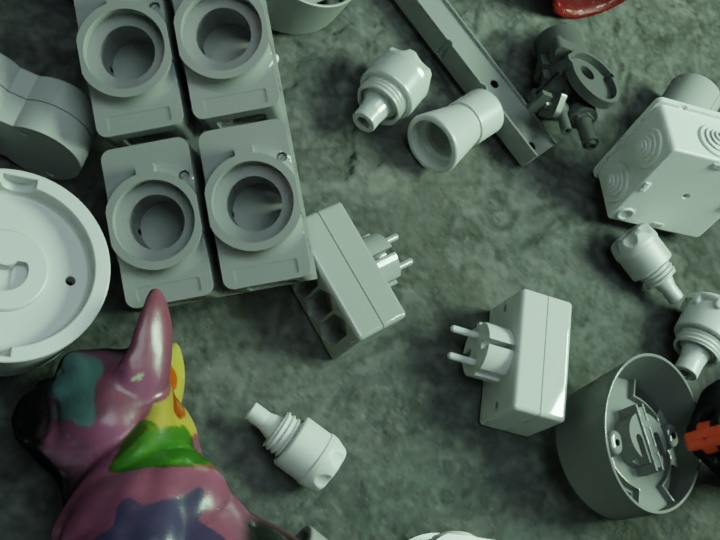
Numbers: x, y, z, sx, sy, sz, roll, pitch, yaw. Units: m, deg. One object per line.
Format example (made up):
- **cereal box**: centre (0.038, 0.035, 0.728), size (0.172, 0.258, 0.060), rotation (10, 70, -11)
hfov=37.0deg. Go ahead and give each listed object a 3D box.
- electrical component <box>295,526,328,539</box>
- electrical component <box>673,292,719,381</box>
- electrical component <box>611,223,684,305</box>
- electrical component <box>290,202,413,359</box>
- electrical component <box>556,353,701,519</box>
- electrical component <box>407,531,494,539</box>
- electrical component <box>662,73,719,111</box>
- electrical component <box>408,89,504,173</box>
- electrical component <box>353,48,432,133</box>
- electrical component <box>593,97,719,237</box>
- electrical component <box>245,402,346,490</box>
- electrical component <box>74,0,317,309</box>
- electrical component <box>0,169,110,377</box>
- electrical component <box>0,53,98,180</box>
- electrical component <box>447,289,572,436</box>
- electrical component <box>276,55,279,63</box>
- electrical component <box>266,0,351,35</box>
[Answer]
- **electrical component**: centre (-0.015, 0.176, 0.607), size (0.055, 0.045, 0.045), rotation (29, 61, -11)
- **electrical component**: centre (0.247, 0.050, 0.775), size (0.048, 0.048, 0.062), rotation (37, 67, -6)
- **electrical component**: centre (0.213, -0.002, 0.785), size (0.035, 0.035, 0.061), rotation (-38, 90, -31)
- **electrical component**: centre (0.000, 0.000, 0.683), size (0.076, 0.047, 0.083), rotation (-26, 82, -30)
- **electrical component**: centre (0.178, 0.111, 0.703), size (0.099, 0.064, 0.099), rotation (18, 57, -30)
- **electrical component**: centre (0.053, 0.192, 0.627), size (0.080, 0.051, 0.080), rotation (9, 67, -21)
- **electrical component**: centre (0.246, -0.112, 0.838), size (0.043, 0.043, 0.081), rotation (41, 60, -4)
- **electrical component**: centre (0.071, -0.101, 0.759), size (0.065, 0.044, 0.044), rotation (-35, 86, -35)
- **electrical component**: centre (0.018, -0.121, 0.742), size (0.043, 0.043, 0.062), rotation (40, 61, -5)
- **electrical component**: centre (0.234, -0.071, 0.786), size (0.100, 0.099, 0.048), rotation (10, 53, -20)
- **electrical component**: centre (-0.040, 0.100, 0.632), size (0.061, 0.035, 0.035), rotation (37, 60, -3)
- **electrical component**: centre (-0.094, -0.078, 0.619), size (0.105, 0.060, 0.186), rotation (-11, 87, 0)
- **electrical component**: centre (-0.196, 0.006, 0.586), size (0.108, 0.060, 0.108), rotation (9, 67, -21)
- **electrical component**: centre (-0.225, -0.085, 0.614), size (0.138, 0.052, 0.073), rotation (23, 62, -13)
- **electrical component**: centre (0.092, 0.056, 0.701), size (0.076, 0.047, 0.083), rotation (17, 64, -17)
- **electrical component**: centre (-0.095, -0.148, 0.700), size (0.083, 0.047, 0.075), rotation (28, 61, -11)
- **electrical component**: centre (-0.045, -0.214, 0.739), size (0.099, 0.064, 0.099), rotation (9, 66, -21)
